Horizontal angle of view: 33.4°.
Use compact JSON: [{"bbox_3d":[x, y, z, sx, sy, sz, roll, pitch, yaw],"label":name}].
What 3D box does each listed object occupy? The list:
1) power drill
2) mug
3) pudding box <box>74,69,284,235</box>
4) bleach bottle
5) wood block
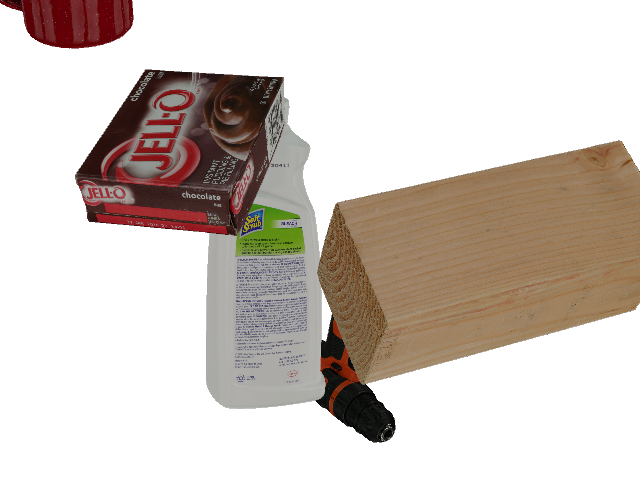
[{"bbox_3d":[0.049,0.119,1.240,0.057,0.188,0.185,13,15,-41],"label":"power drill"},{"bbox_3d":[-0.194,-0.195,0.790,0.117,0.081,0.093,2,35,1],"label":"mug"},{"bbox_3d":[-0.076,-0.053,0.611,0.090,0.039,0.113,6,40,12],"label":"pudding box"},{"bbox_3d":[-0.040,0.009,0.863,0.102,0.251,0.068,-3,20,-22],"label":"bleach bottle"},{"bbox_3d":[0.113,0.013,0.699,0.205,0.091,0.090,-13,-30,-17],"label":"wood block"}]
